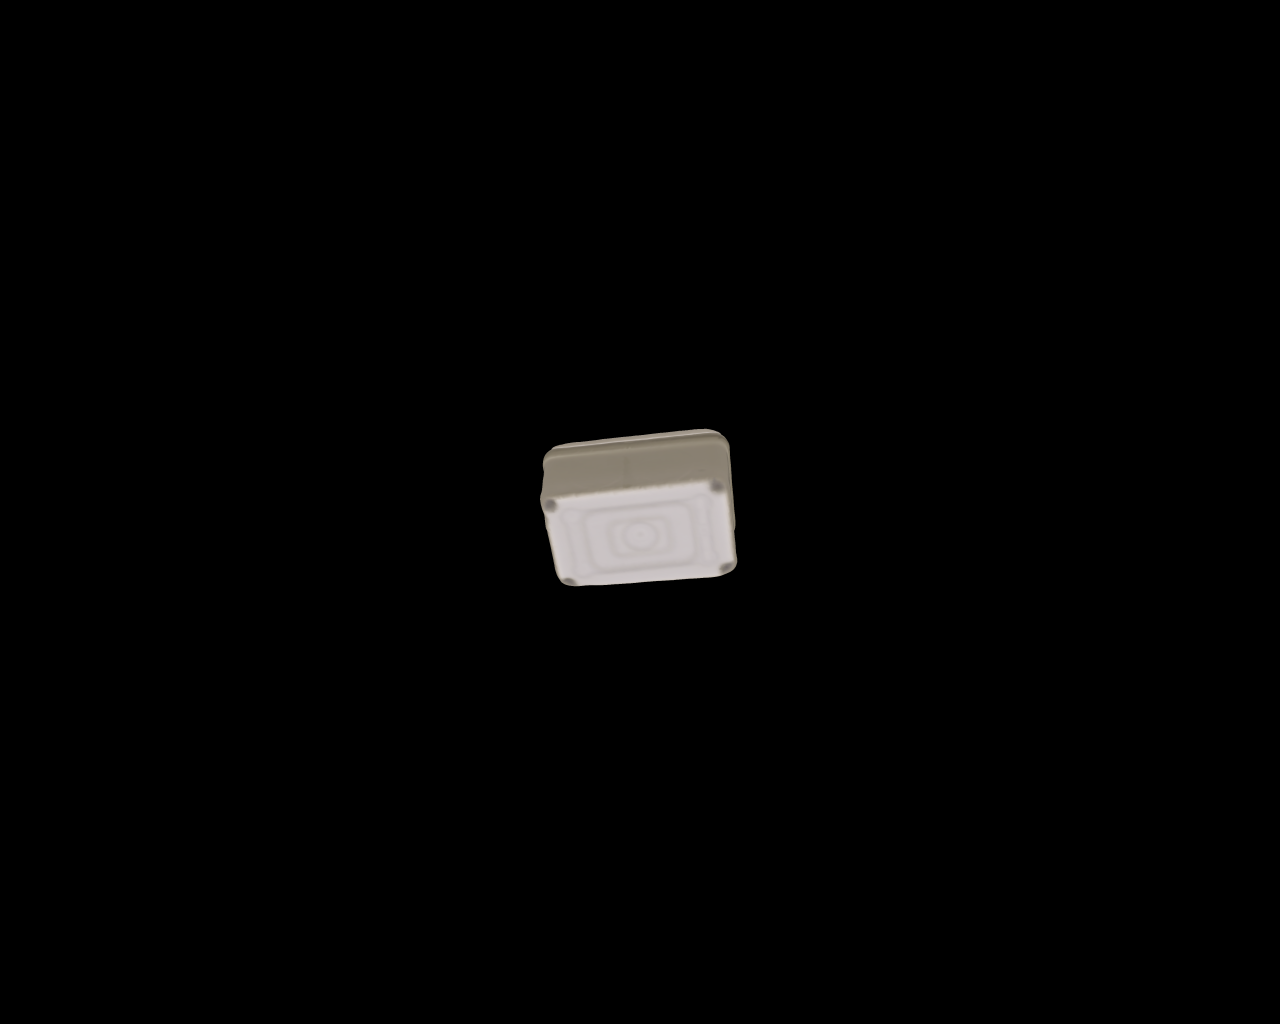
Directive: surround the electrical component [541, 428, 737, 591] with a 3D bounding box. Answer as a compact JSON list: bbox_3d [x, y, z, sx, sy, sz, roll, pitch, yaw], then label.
[{"bbox_3d":[0.001,-0.003,0.650,0.113,0.078,0.057,-5,37,4],"label":"electrical component"}]
